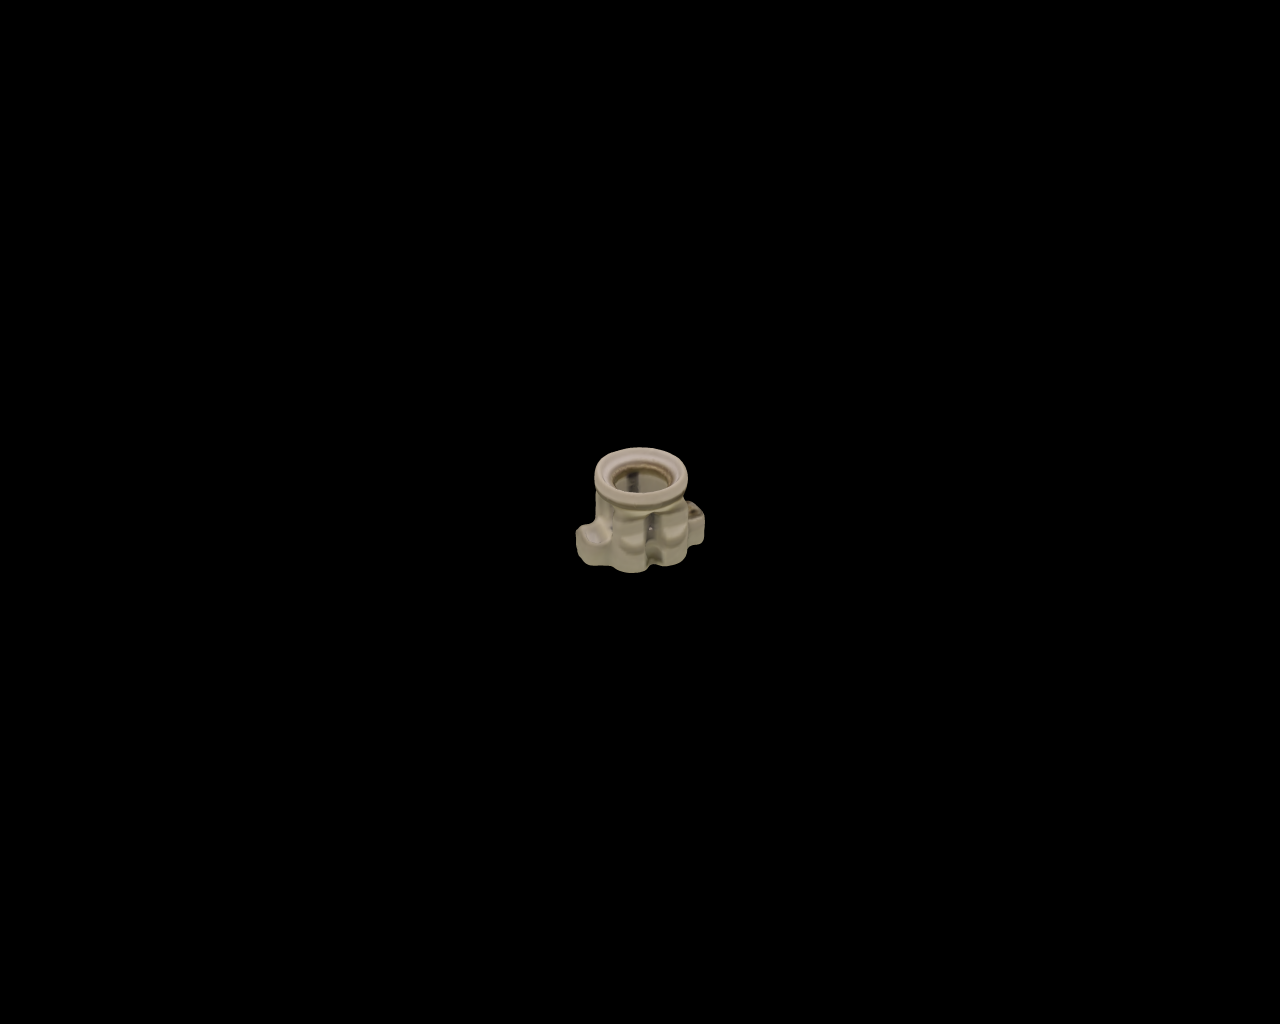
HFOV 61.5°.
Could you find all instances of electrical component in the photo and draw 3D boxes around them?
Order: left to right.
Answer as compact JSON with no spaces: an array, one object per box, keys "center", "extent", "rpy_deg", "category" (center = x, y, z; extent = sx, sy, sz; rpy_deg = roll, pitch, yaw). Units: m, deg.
[{"center":[0.001,-0.003,0.650],"extent":[0.078,0.056,0.058],"rpy_deg":[-11,36,-16],"category":"electrical component"}]
